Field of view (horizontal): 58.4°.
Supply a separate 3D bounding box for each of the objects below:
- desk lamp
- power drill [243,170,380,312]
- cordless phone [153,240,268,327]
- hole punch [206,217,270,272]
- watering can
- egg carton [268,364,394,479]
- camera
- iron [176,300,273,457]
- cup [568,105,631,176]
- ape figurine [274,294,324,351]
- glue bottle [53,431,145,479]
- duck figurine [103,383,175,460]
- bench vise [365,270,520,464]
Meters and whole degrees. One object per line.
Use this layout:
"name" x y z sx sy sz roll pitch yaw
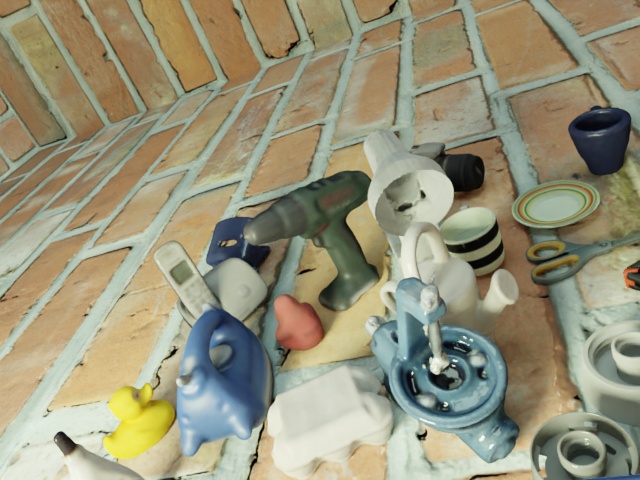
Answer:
"desk lamp" 0.134 -0.060 0.896 0.118 0.214 0.203 -23 29 3
"power drill" 0.008 0.003 0.891 0.230 0.209 0.075 -40 33 -27
"cordless phone" -0.184 0.063 0.961 0.093 0.185 0.148 11 44 46
"hole punch" -0.166 0.015 1.124 0.108 0.091 0.101 -6 34 30
"watering can" 0.151 0.063 0.699 0.172 0.194 0.101 -14 31 19
"egg carton" 0.011 0.214 0.683 0.150 0.069 0.107 -25 29 -1
"camera" 0.220 -0.122 1.051 0.136 0.101 0.143 2 39 39
"iron" -0.145 0.164 0.808 0.118 0.142 0.258 -19 29 9
"cup" 0.463 -0.163 0.943 0.091 0.095 0.118 -10 32 25
"ape figurine" -0.039 0.118 0.857 0.078 0.092 0.075 -36 31 -20
"glue bottle" -0.256 0.282 0.663 0.037 0.173 0.078 -3 36 34
"duck figurine" -0.269 0.250 0.816 0.105 0.086 0.077 -41 33 -27
"bench vise" 0.100 0.121 0.613 0.206 0.220 0.122 8 42 44
